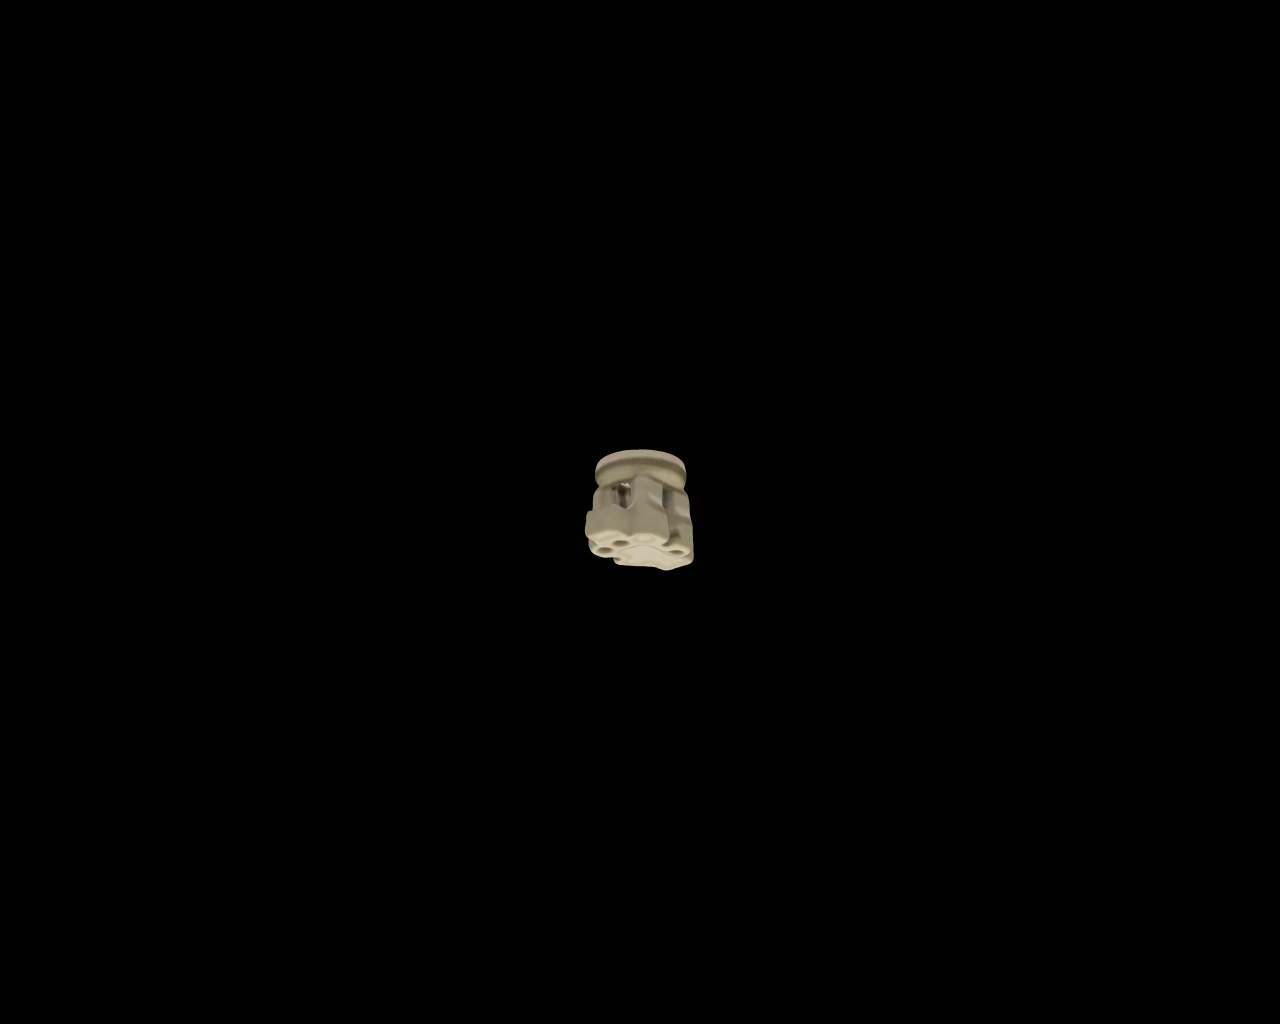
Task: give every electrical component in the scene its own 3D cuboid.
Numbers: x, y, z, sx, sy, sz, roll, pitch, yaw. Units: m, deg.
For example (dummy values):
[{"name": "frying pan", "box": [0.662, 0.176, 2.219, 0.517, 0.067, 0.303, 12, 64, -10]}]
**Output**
[{"name": "electrical component", "box": [0.001, -0.003, 0.650, 0.058, 0.057, 0.078, -17, -27, 37]}]
